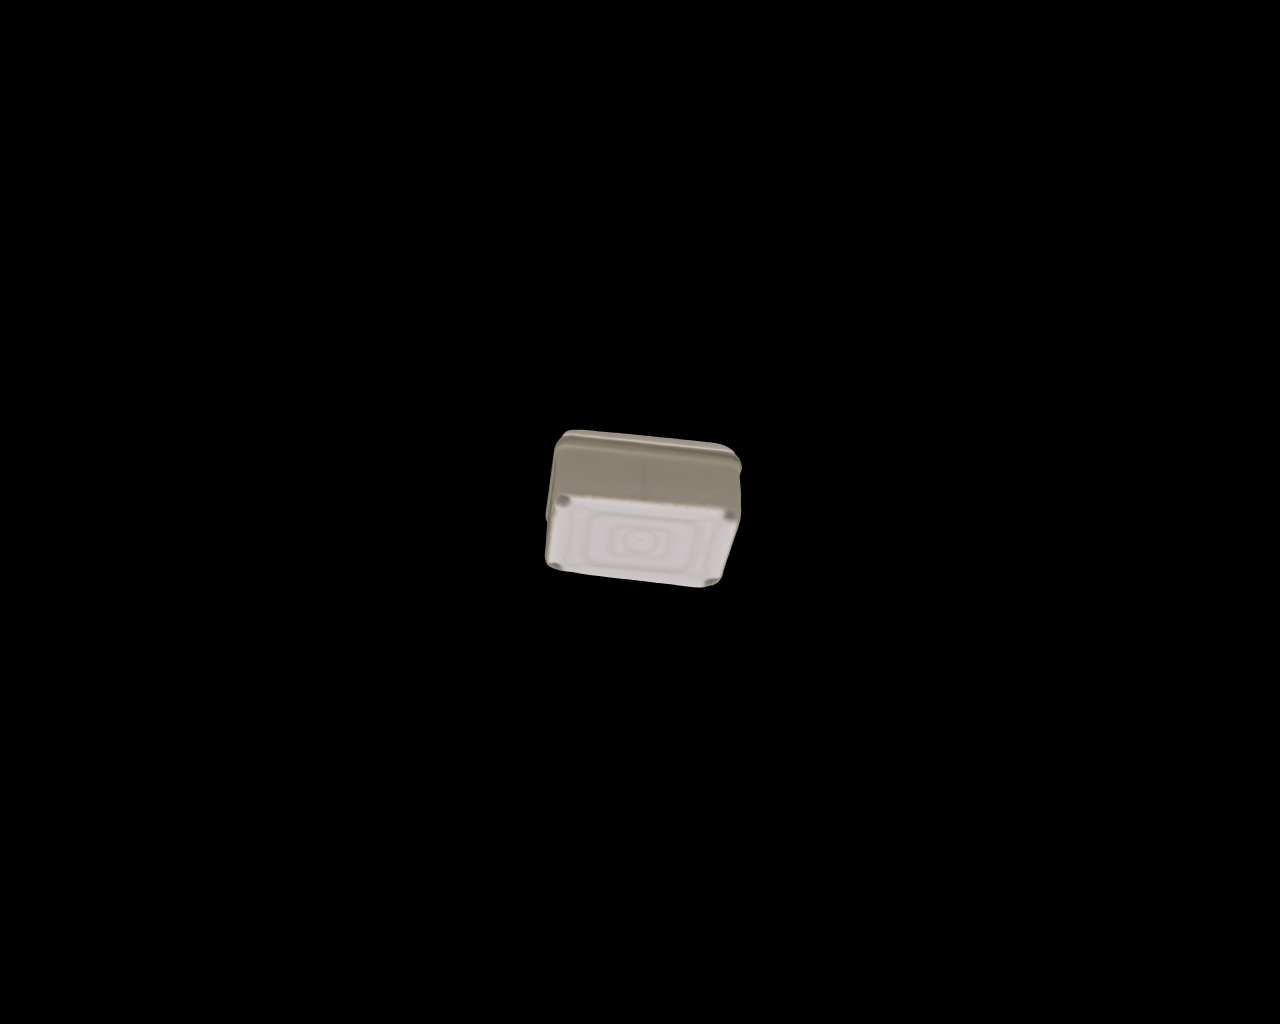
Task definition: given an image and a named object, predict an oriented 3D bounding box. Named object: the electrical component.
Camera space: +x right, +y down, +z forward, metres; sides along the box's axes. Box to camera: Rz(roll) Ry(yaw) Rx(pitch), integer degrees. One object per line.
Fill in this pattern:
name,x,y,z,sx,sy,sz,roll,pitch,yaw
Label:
electrical component,0.001,-0.003,0.650,0.113,0.057,0.078,6,-43,-7
